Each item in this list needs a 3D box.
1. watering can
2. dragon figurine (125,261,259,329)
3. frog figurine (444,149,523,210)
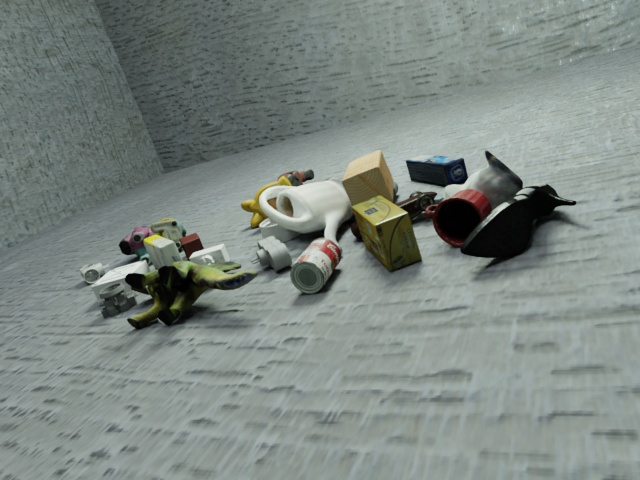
[{"bbox_3d":[0.004,-0.062,1.225,0.226,0.102,0.352,-18,35,-33],"label":"watering can"},{"bbox_3d":[-0.258,0.078,1.087,0.408,0.121,0.246,-10,11,22],"label":"dragon figurine"},{"bbox_3d":[0.315,-0.085,1.021,0.123,0.157,0.138,42,18,8],"label":"frog figurine"}]
